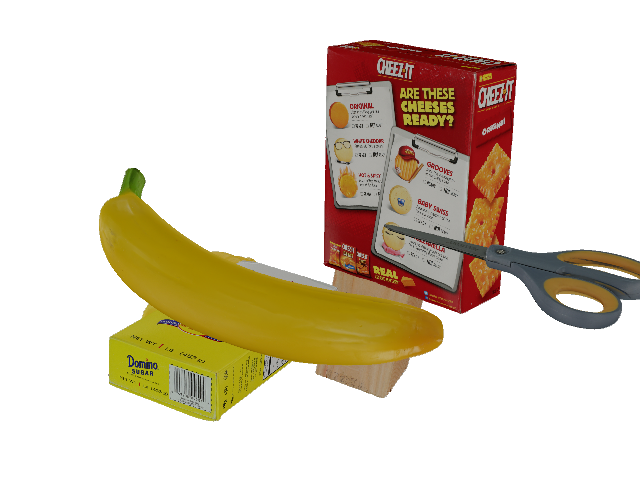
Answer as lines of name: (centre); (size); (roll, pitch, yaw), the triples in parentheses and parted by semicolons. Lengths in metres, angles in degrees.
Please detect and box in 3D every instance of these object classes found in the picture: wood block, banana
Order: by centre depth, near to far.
banana: (-0.040, 0.019, 0.515); (0.198, 0.069, 0.037); (27, -32, 22)
wood block: (0.066, 0.060, 1.212); (0.090, 0.206, 0.090); (18, 25, 16)

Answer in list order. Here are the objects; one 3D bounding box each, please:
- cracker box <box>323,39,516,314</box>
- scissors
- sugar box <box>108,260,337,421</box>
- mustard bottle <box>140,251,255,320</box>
cracker box: (0.085, -0.062, 0.955); (0.164, 0.214, 0.071); (19, 27, 39)
scissors: (0.130, 0.023, 0.750); (0.202, 0.016, 0.096); (7, 30, 17)
sugar box: (-0.067, 0.068, 0.799); (0.093, 0.048, 0.176); (16, 27, 24)
mustard bottle: (-0.116, 0.066, 1.112); (0.058, 0.096, 0.191); (11, 28, 21)
